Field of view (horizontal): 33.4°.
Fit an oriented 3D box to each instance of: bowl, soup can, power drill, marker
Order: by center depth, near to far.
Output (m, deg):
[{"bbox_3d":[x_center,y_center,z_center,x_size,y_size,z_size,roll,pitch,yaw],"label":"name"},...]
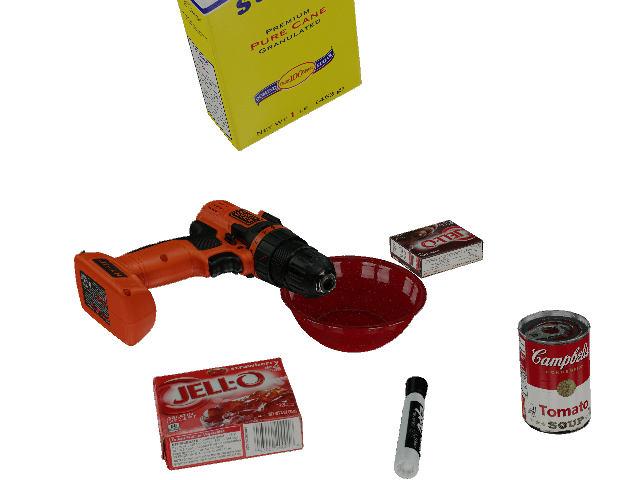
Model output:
[{"bbox_3d":[0.074,0.147,0.860,0.020,0.020,0.121,0,26,10],"label":"marker"},{"bbox_3d":[-0.103,0.029,0.927,0.187,0.057,0.185,-19,28,-33],"label":"power drill"},{"bbox_3d":[0.228,0.128,1.039,0.068,0.102,0.068,-6,21,2],"label":"soup can"},{"bbox_3d":[0.036,0.077,1.185,0.162,0.055,0.162,1,28,-1],"label":"bowl"}]

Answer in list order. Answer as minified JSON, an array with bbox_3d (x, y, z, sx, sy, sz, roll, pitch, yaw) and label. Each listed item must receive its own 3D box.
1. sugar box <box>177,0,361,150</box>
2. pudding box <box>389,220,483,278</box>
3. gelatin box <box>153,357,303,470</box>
[{"bbox_3d":[-0.029,-0.136,0.584,0.093,0.048,0.176,-31,-30,-13],"label":"sugar box"},{"bbox_3d":[0.173,0.012,1.597,0.113,0.039,0.090,-18,28,-22],"label":"pudding box"},{"bbox_3d":[-0.061,0.110,0.691,0.089,0.030,0.073,-7,24,-10],"label":"gelatin box"}]
